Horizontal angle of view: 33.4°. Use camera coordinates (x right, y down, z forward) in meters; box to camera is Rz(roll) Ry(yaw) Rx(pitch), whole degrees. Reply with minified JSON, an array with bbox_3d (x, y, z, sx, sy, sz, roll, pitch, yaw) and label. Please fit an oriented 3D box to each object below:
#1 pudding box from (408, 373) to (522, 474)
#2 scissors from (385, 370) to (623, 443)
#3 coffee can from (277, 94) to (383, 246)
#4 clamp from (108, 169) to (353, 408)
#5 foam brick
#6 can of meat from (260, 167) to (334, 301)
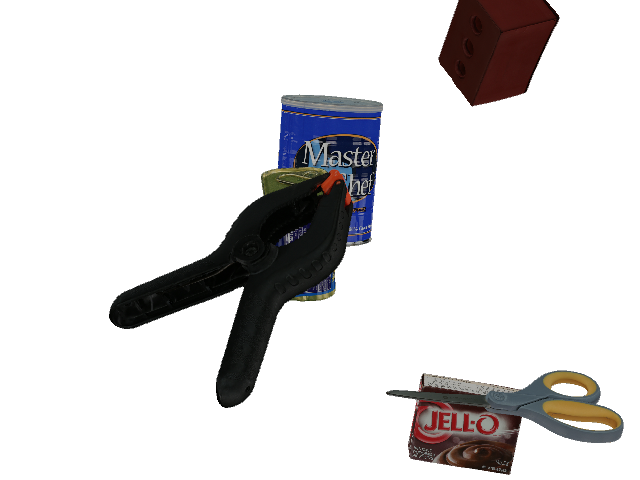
[{"bbox_3d":[0.157,0.197,1.152,0.113,0.090,0.039,8,21,2],"label":"pudding box"},{"bbox_3d":[0.163,0.132,0.934,0.202,0.016,0.096,13,29,9],"label":"scissors"},{"bbox_3d":[0.007,-0.073,1.083,0.103,0.140,0.103,4,12,-1],"label":"coffee can"},{"bbox_3d":[-0.036,0.025,0.658,0.120,0.171,0.039,42,-15,35],"label":"clamp"},{"bbox_3d":[0.127,-0.145,0.770,0.051,0.053,0.078,-19,-31,-22],"label":"foam brick"},{"bbox_3d":[-0.018,-0.006,0.884,0.057,0.084,0.102,-4,21,-5],"label":"can of meat"}]
